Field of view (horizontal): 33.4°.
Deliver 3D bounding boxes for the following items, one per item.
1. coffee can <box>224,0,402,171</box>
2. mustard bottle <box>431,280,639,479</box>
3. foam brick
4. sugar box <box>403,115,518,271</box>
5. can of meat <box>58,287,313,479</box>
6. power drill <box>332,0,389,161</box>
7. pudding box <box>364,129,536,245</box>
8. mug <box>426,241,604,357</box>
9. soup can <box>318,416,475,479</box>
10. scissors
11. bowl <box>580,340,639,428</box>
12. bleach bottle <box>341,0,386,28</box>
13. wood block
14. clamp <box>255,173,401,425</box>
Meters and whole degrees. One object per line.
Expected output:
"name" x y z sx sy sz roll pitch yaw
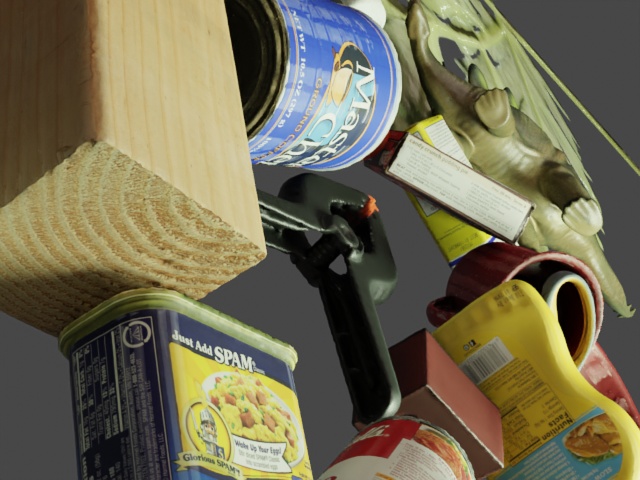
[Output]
"coffee can" -0.028 -0.092 0.597 0.140 0.103 0.103 -3 63 -62
"mustard bottle" 0.141 0.125 0.647 0.192 0.096 0.058 56 13 20
"foam brick" 0.061 0.101 0.606 0.078 0.053 0.051 47 25 -23
"sugar box" 0.120 -0.018 0.897 0.176 0.048 0.093 62 22 -1
"can of meat" -0.046 0.077 0.404 0.102 0.058 0.084 32 36 -47
"power drill" -0.027 -0.162 0.759 0.187 0.057 0.184 33 30 -45
"pudding box" 0.093 -0.042 0.793 0.113 0.039 0.090 27 4 -10
"mug" 0.132 0.049 0.772 0.082 0.117 0.093 -154 -124 -67
"soup can" 0.026 0.127 0.475 0.068 0.069 0.102 59 23 2
"scissors" 0.144 0.120 0.727 0.096 0.202 0.016 6 3 -17
"bowl" 0.205 0.135 0.857 0.162 0.055 0.162 45 25 -29
"bleach bottle" -0.006 -0.262 0.905 0.102 0.068 0.251 85 -19 -75
"wood block" -0.095 -0.069 0.448 0.090 0.091 0.206 36 31 -42
"clamp" -0.004 0.001 0.620 0.164 0.036 0.210 48 20 -8
